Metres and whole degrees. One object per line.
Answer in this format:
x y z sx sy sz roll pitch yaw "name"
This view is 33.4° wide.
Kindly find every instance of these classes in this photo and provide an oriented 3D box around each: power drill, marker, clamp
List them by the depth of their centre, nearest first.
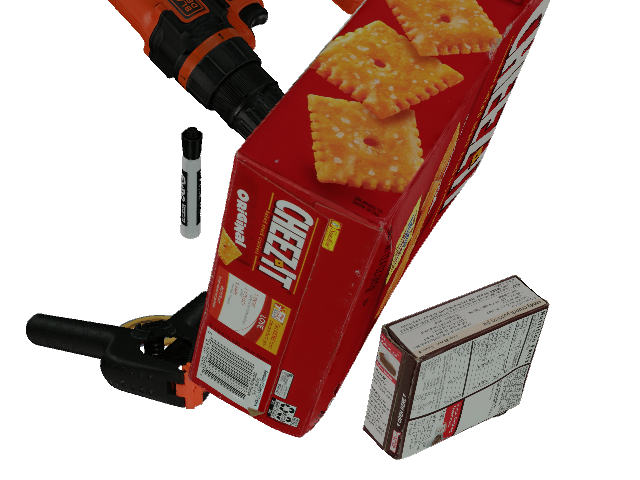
-0.036 -0.163 0.746 0.187 0.184 0.057 -36 -11 -35 "power drill"
-0.121 0.080 0.830 0.164 0.036 0.210 -10 15 -30 "clamp"
-0.118 -0.052 0.976 0.020 0.121 0.020 4 41 -4 "marker"

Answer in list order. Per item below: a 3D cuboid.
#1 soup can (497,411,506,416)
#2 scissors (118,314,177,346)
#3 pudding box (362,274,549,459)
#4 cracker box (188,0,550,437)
0.191 0.145 1.239 0.068 0.102 0.068 1 22 -1 "soup can"
-0.117 0.095 1.144 0.201 0.016 0.096 -8 31 -25 "scissors"
0.085 0.080 0.674 0.113 0.090 0.039 -19 43 -32 "pudding box"
0.028 -0.034 0.505 0.072 0.213 0.164 29 -40 9 "cracker box"
